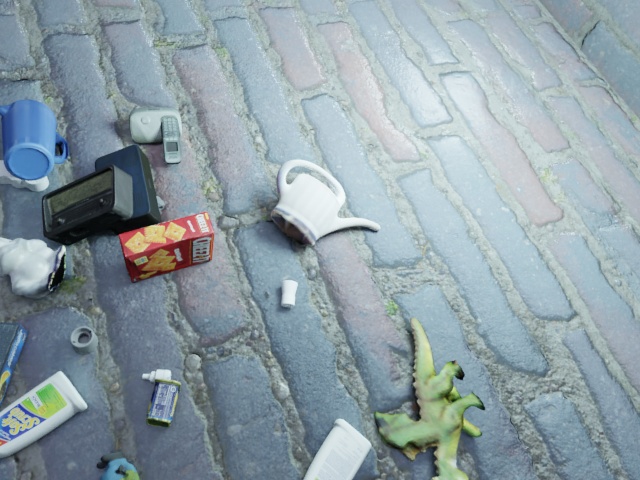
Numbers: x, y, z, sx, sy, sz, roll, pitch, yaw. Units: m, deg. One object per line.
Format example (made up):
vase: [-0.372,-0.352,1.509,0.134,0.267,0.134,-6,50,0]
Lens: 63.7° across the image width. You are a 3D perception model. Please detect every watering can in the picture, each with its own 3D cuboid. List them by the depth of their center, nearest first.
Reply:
watering can: [0.004,-0.074,1.464,0.346,0.103,0.228,40,68,-12]

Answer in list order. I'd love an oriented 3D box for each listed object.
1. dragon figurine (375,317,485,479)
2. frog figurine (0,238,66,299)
dragon figurine: [0.247,0.407,1.250,0.244,0.119,0.418,-22,58,-16]
frog figurine: [-0.689,0.063,1.206,0.159,0.121,0.139,11,75,-9]
